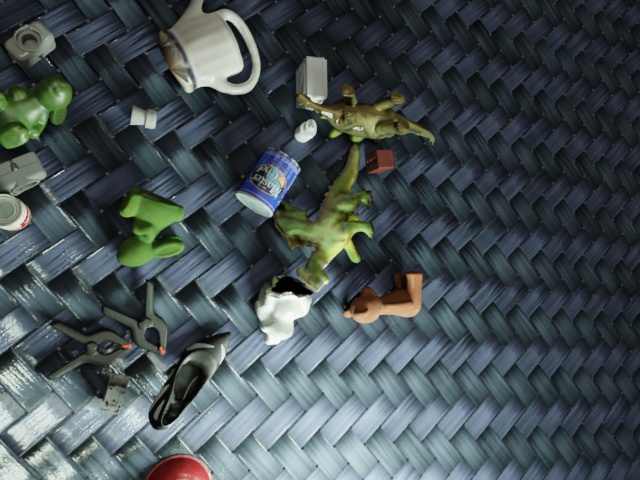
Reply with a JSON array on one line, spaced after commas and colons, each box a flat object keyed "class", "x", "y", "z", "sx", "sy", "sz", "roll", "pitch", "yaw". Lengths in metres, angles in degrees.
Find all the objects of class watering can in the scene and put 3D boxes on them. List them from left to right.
[{"class": "watering can", "x": -0.287, "y": -0.502, "z": 1.247, "sx": 0.226, "sy": 0.103, "sz": 0.346, "roll": -29, "pitch": 96, "yaw": -21}]

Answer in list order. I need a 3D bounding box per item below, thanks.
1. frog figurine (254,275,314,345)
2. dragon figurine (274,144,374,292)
[{"class": "frog figurine", "x": -0.092, "y": 0.173, "z": 1.265, "sx": 0.138, "sy": 0.125, "sz": 0.156, "roll": -6, "pitch": 123, "yaw": -30}, {"class": "dragon figurine", "x": 0.004, "y": -0.066, "z": 1.321, "sx": 0.243, "sy": 0.120, "sz": 0.417, "roll": 2, "pitch": 68, "yaw": -15}]
